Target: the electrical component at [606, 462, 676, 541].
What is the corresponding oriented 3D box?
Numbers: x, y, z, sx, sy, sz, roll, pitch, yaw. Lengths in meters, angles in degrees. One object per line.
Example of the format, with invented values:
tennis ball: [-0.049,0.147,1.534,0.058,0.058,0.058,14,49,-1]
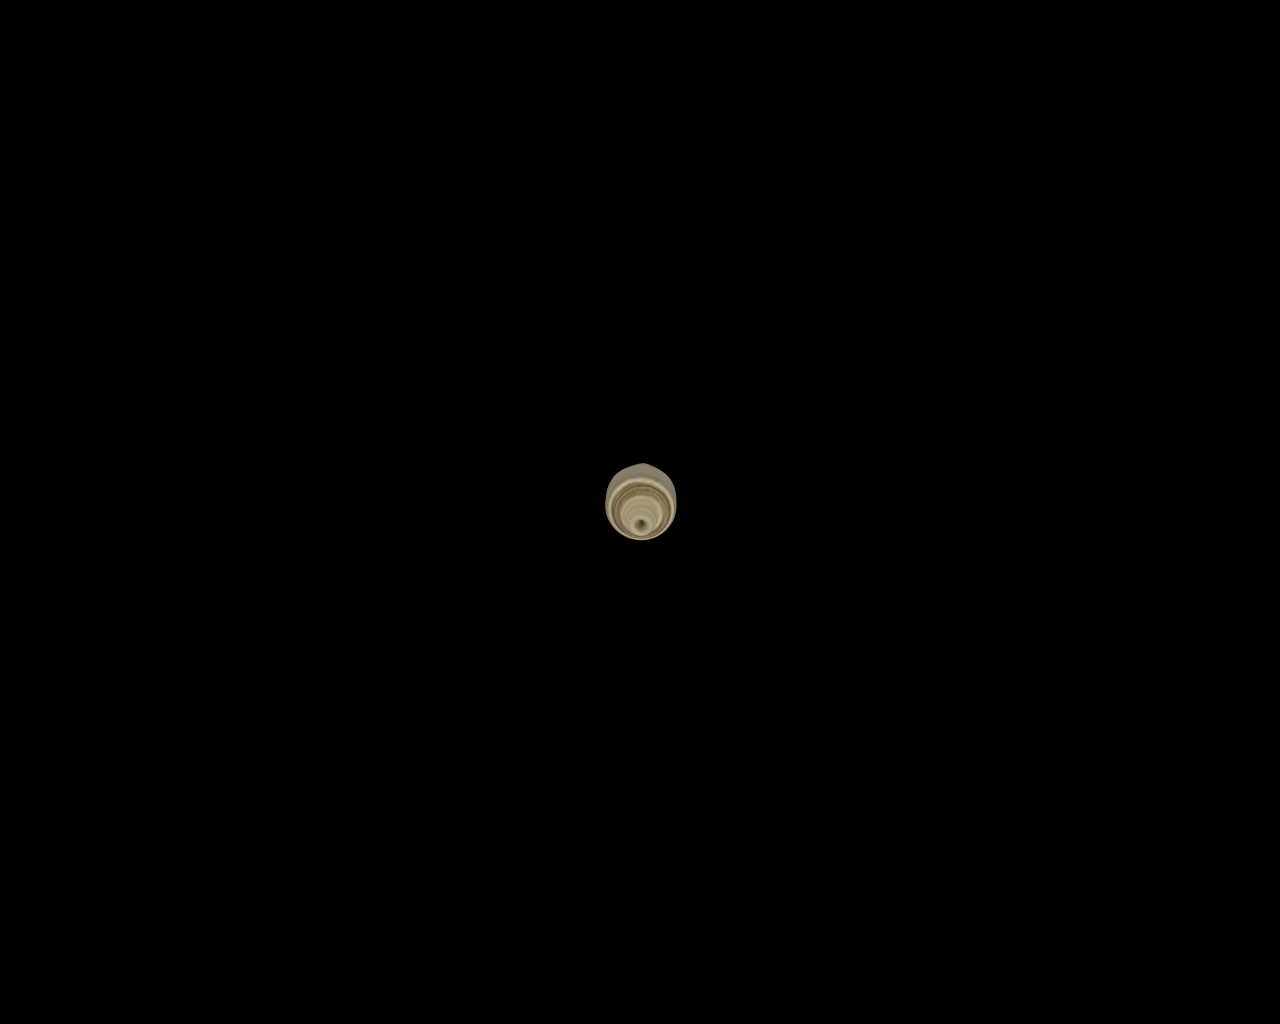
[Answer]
electrical component: [0.001,-0.003,0.650,0.043,0.043,0.062,0,20,0]
